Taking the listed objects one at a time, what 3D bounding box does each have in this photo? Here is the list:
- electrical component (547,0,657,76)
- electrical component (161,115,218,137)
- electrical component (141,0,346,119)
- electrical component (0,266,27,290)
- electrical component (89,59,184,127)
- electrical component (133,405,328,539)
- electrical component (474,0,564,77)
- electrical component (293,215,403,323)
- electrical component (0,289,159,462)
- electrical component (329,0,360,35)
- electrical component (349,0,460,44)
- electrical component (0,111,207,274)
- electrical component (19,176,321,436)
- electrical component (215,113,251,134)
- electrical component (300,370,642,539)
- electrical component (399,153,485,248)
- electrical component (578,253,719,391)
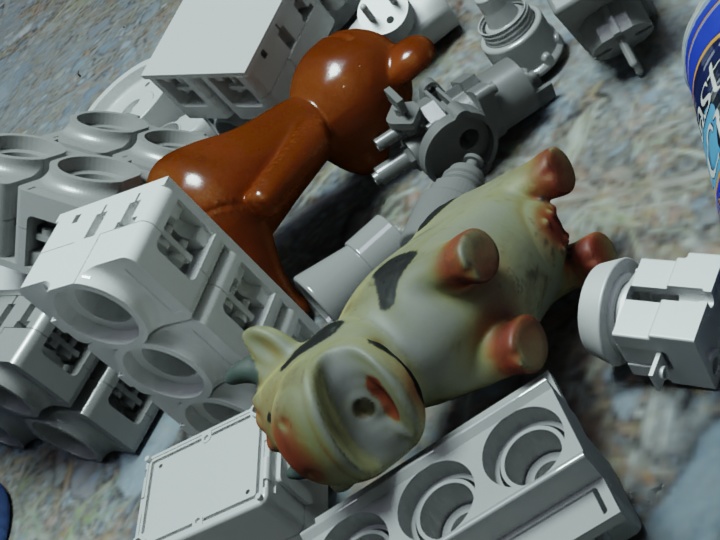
[{"bbox_3d":[0.142,-0.145,0.612,0.047,0.083,0.075,-28,75,20],"label":"electrical component"},{"bbox_3d":[-0.138,-0.079,0.836,0.077,0.044,0.079,-41,34,2],"label":"electrical component"},{"bbox_3d":[-0.066,-0.199,0.789,0.105,0.060,0.186,7,64,39],"label":"electrical component"},{"bbox_3d":[-0.233,-0.006,0.770,0.078,0.113,0.057,18,93,17],"label":"electrical component"},{"bbox_3d":[-0.180,-0.121,0.908,0.108,0.060,0.108,-26,38,22],"label":"electrical component"},{"bbox_3d":[-0.055,0.114,0.530,0.096,0.061,0.061,-27,37,21],"label":"electrical component"},{"bbox_3d":[0.093,-0.148,0.665,0.048,0.062,0.048,-26,37,22],"label":"electrical component"},{"bbox_3d":[0.000,0.000,0.618,0.065,0.044,0.044,-42,34,-8],"label":"electrical component"},{"bbox_3d":[-0.225,0.069,0.709,0.186,0.105,0.060,-2,51,44],"label":"electrical component"},{"bbox_3d":[-0.045,-0.228,0.887,0.108,0.060,0.108,-21,48,25],"label":"electrical component"},{"bbox_3d":[0.022,-0.173,0.753,0.077,0.079,0.044,-37,68,8],"label":"electrical component"},{"bbox_3d":[-0.173,-0.055,0.713,0.105,0.060,0.186,17,22,17],"label":"electrical component"},{"bbox_3d":[-0.095,0.031,0.580,0.089,0.150,0.061,-14,43,36],"label":"electrical component"},{"bbox_3d":[-0.083,-0.130,0.837,0.079,0.043,0.077,9,59,49],"label":"electrical component"},{"bbox_3d":[0.045,0.107,0.436,0.121,0.063,0.078,-35,35,12],"label":"electrical component"},{"bbox_3d":[0.051,-0.033,0.602,0.040,0.040,0.078,-5,48,42],"label":"electrical component"},{"bbox_3d":[0.129,0.020,0.465,0.055,0.048,0.066,6,56,39],"label":"electrical component"}]
